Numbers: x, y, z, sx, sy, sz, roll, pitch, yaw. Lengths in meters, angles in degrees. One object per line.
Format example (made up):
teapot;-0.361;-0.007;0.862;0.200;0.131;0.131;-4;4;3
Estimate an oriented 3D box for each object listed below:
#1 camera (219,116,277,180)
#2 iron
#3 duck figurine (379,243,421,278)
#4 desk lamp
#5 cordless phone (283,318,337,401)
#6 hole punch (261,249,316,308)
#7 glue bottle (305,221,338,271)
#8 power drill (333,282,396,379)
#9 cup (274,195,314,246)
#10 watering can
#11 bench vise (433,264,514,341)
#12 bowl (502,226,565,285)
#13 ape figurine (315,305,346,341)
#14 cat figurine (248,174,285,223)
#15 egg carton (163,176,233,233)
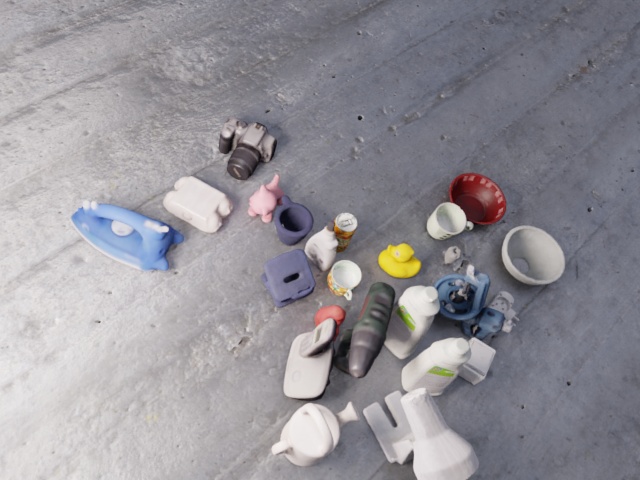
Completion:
camera;-0.194;-0.230;1.437;0.143;0.101;0.137;23;59;0
iron;-0.434;-0.032;1.247;0.258;0.141;0.119;21;59;-1
duck figurine;0.202;0.042;1.390;0.104;0.086;0.077;20;59;-2
desk lamp;0.194;0.385;1.124;0.118;0.213;0.203;-23;69;-23
cordless phone;-0.011;0.243;1.171;0.094;0.185;0.147;12;60;-6
hole punch;-0.067;0.086;1.299;0.109;0.091;0.101;-23;69;-23
glue bottle;0.012;0.005;1.315;0.037;0.173;0.078;-34;73;-27
power drill;0.091;0.209;1.200;0.075;0.208;0.230;23;59;0
cup;-0.072;-0.039;1.364;0.092;0.095;0.117;-14;66;-20
watering can;-0.008;0.364;1.100;0.101;0.194;0.173;42;61;11
bench vise;0.354;0.130;1.300;0.207;0.219;0.121;14;59;-5
bowl;0.535;0.051;1.472;0.167;0.074;0.167;6;60;-10
ape figurine;0.029;0.175;1.272;0.078;0.092;0.076;-29;71;-25
cat figurine;-0.127;-0.102;1.373;0.067;0.117;0.128;26;59;2
egg carton;-0.288;-0.083;1.352;0.150;0.069;0.107;28;59;3
